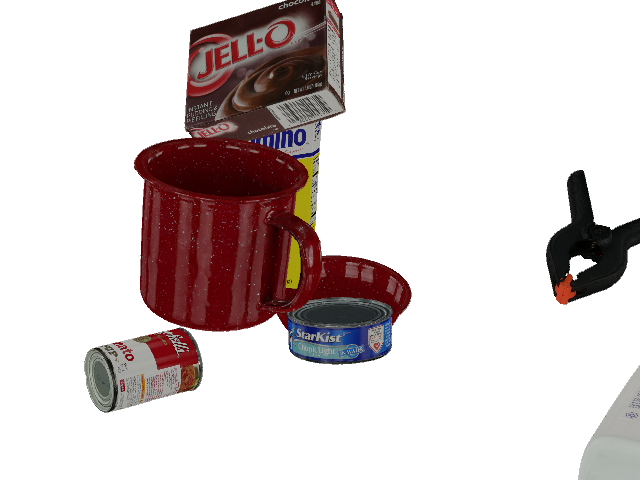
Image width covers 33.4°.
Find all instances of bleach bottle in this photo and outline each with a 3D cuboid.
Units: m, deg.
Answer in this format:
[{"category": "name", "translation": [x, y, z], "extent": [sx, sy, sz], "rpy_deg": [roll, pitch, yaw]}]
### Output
[{"category": "bleach bottle", "translation": [0.246, 0.097, 0.653], "extent": [0.103, 0.068, 0.250], "rpy_deg": [18, 29, 28]}]

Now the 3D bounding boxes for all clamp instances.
[{"category": "clamp", "translation": [0.274, -0.006, 1.089], "extent": [0.120, 0.039, 0.171], "rpy_deg": [29, 53, 32]}]

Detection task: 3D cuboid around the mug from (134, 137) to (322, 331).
[{"category": "mug", "translation": [-0.047, 0.001, 0.579], "extent": [0.117, 0.081, 0.093], "rpy_deg": [22, 28, 30]}]

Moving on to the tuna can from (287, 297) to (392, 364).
[{"category": "tuna can", "translation": [0.016, 0.073, 0.866], "extent": [0.086, 0.034, 0.086], "rpy_deg": [-1, 11, 0]}]

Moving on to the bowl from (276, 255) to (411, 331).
[{"category": "bowl", "translation": [0.018, 0.077, 1.180], "extent": [0.162, 0.055, 0.162], "rpy_deg": [1, 28, -1]}]

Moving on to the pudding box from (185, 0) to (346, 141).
[{"category": "pudding box", "translation": [-0.039, -0.120, 0.756], "extent": [0.114, 0.090, 0.039], "rpy_deg": [-12, -30, 19]}]

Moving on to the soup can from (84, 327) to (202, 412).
[{"category": "soup can", "translation": [-0.182, 0.132, 1.094], "extent": [0.102, 0.068, 0.069], "rpy_deg": [-11, 6, -37]}]

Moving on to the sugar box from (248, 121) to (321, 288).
[{"category": "sugar box", "translation": [-0.050, -0.045, 1.040], "extent": [0.093, 0.176, 0.048], "rpy_deg": [4, 17, 9]}]
